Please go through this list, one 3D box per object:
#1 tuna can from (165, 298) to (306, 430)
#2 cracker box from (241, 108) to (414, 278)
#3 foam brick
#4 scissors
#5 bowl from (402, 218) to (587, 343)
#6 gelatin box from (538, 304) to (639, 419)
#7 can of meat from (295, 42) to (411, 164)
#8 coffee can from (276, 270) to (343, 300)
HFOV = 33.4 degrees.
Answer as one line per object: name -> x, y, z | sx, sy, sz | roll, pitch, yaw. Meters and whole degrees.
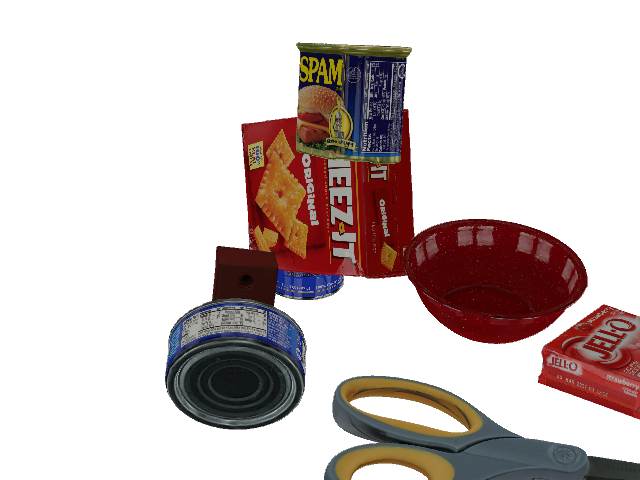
tuna can -> -0.051, 0.077, 0.649 | 0.086, 0.086, 0.033 | 0, 42, -1
cracker box -> 0.002, -0.048, 1.109 | 0.071, 0.164, 0.214 | -7, 6, -35
foam brick -> -0.068, 0.050, 0.925 | 0.053, 0.078, 0.051 | 5, 14, -8
scissors -> 0.089, 0.104, 0.449 | 0.202, 0.016, 0.096 | 16, 33, 24
bowl -> 0.152, 0.043, 0.951 | 0.162, 0.055, 0.162 | 2, 32, -1
gelatin box -> 0.195, 0.076, 0.690 | 0.073, 0.030, 0.089 | 19, 27, 36
can of meat -> 0.021, -0.104, 0.797 | 0.057, 0.084, 0.102 | -3, 12, -28
coffee can -> -0.019, -0.010, 1.353 | 0.103, 0.140, 0.103 | 1, 27, -1
